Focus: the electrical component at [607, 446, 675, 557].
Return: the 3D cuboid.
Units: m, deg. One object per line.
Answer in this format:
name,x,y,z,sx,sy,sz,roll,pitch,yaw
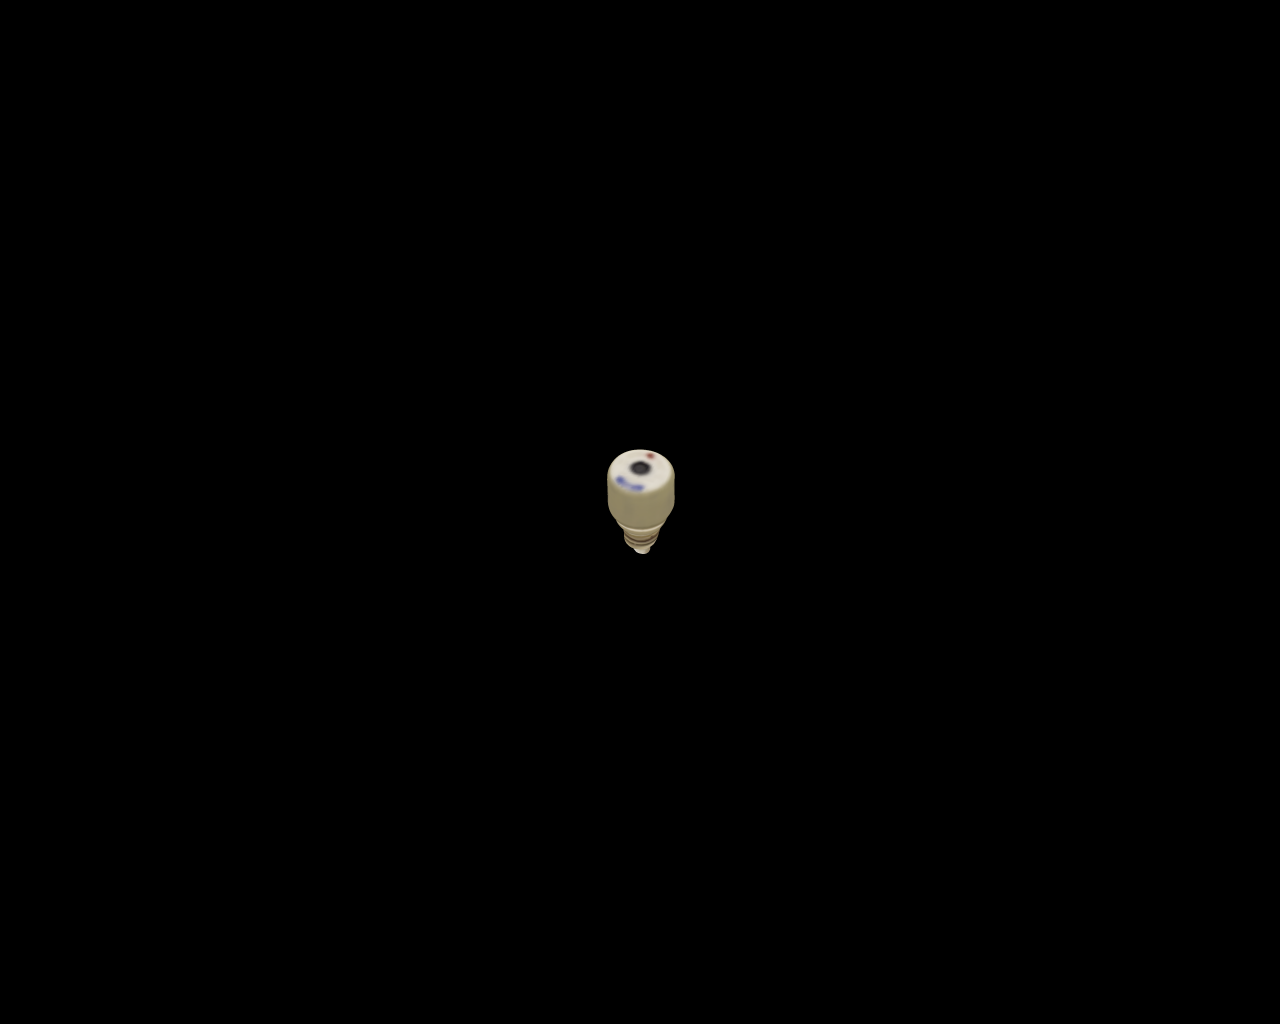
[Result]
electrical component,0.001,-0.003,0.650,0.040,0.040,0.078,0,-43,0
